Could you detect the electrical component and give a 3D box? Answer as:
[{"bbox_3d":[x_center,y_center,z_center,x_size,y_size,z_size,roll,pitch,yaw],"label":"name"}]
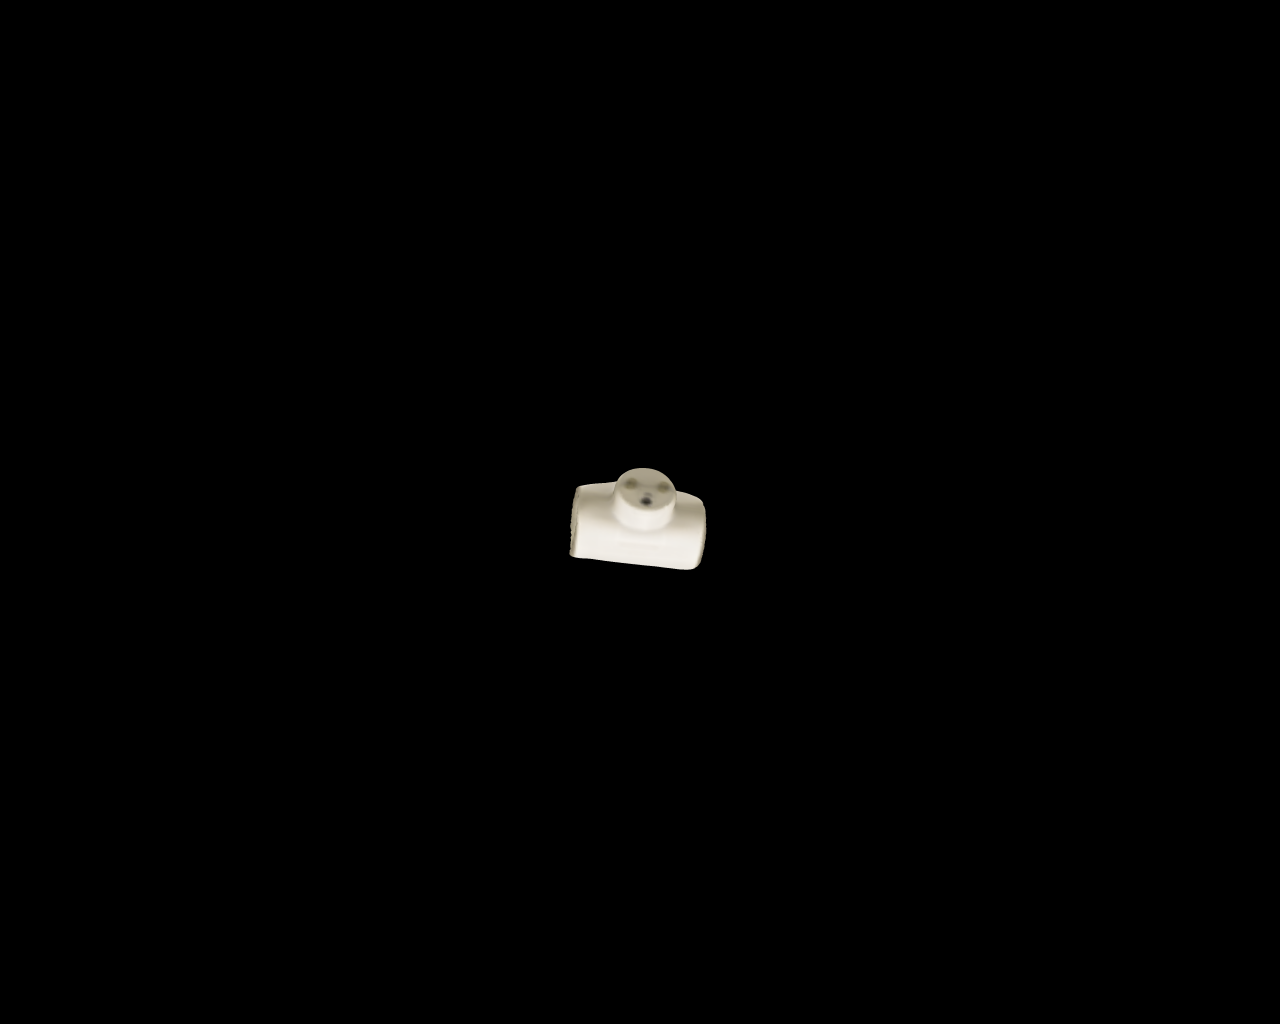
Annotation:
[{"bbox_3d":[0.001,-0.003,0.650,0.077,0.043,0.079,6,-43,-7],"label":"electrical component"}]
